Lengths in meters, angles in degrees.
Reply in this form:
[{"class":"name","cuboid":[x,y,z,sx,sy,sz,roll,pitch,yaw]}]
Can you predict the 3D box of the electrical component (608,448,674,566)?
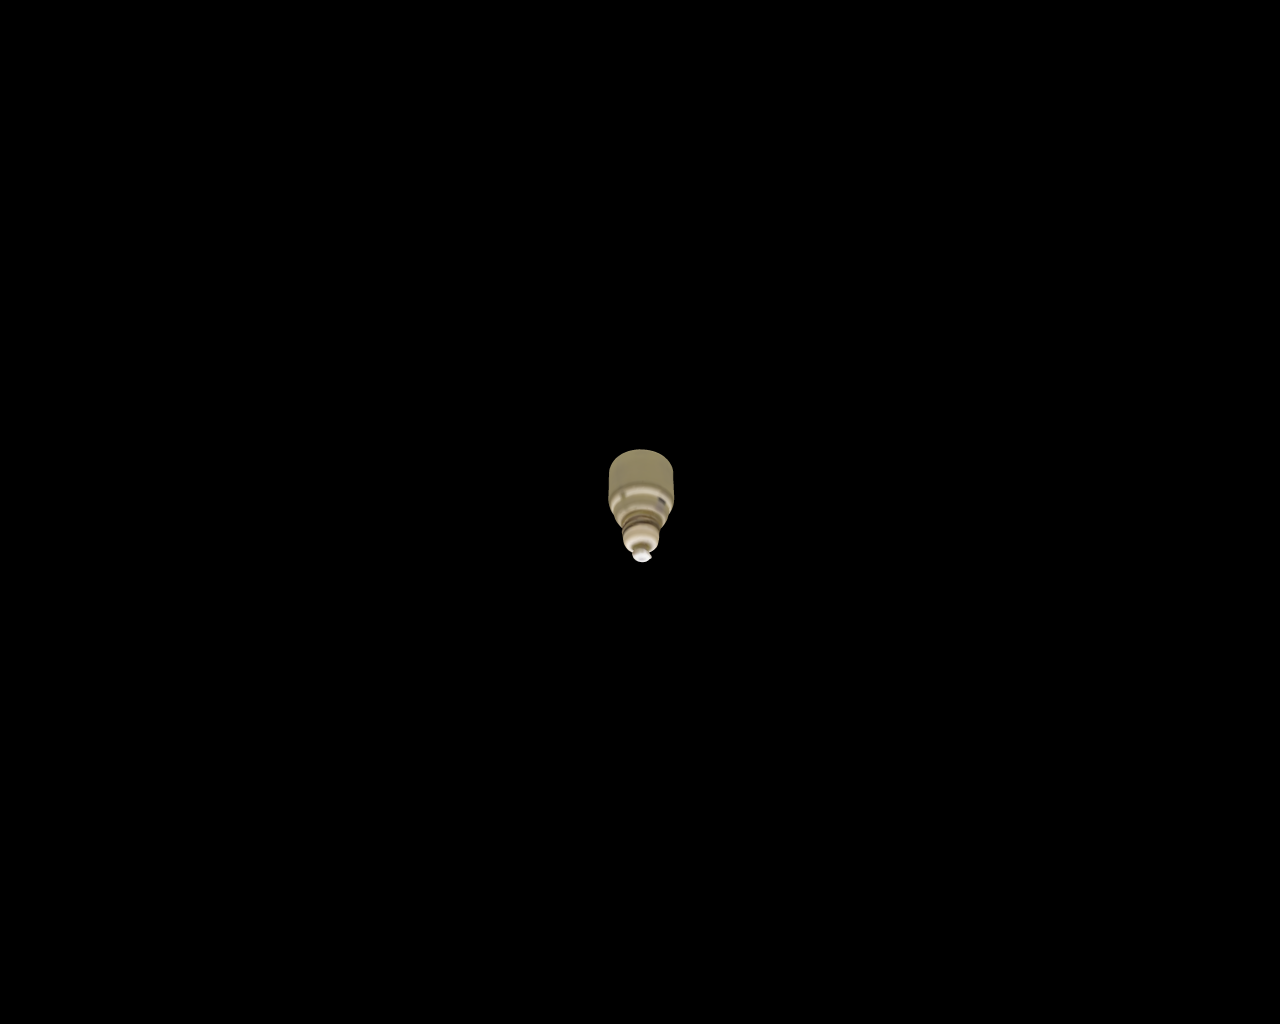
[{"class":"electrical component","cuboid":[0.001,-0.003,0.650,0.040,0.078,0.040,0,-39,0]}]
